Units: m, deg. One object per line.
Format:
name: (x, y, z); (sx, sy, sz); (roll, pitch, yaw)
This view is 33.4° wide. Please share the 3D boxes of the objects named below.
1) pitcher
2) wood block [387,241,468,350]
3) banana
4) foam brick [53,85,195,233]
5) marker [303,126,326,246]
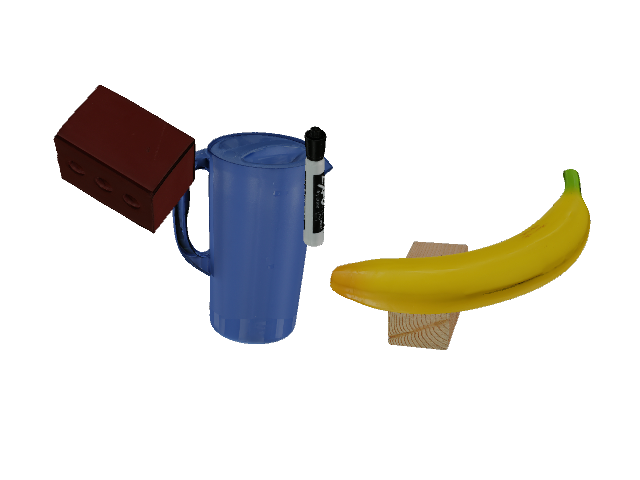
pitcher: (-0.086, -0.002, 1.289); (0.149, 0.243, 0.144); (18, 26, 28)
wood block: (0.167, 0.080, 1.629); (0.091, 0.090, 0.206); (4, 21, 14)
banana: (0.106, 0.013, 0.703); (0.197, 0.037, 0.070); (-21, 44, -18)
foam brick: (-0.127, -0.054, 0.699); (0.078, 0.051, 0.053); (30, -27, 9)
marker: (-0.005, -0.047, 0.948); (0.020, 0.121, 0.020); (1, 38, -1)
